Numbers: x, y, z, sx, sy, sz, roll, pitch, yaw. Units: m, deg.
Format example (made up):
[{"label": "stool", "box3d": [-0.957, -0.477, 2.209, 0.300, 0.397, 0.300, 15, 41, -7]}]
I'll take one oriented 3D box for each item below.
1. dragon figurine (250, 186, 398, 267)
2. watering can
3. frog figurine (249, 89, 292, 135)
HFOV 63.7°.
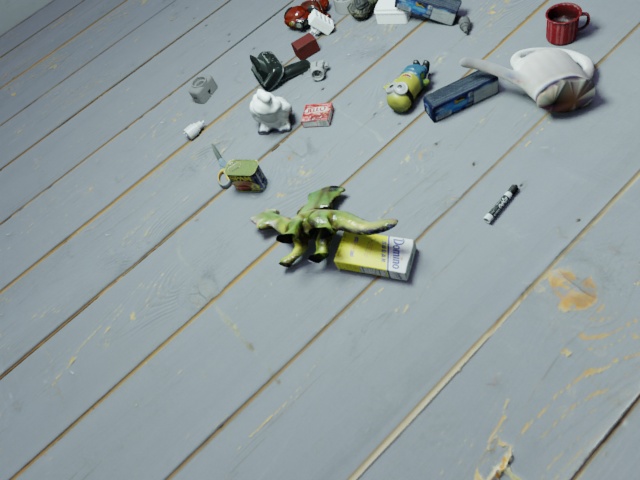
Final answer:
[{"label": "dragon figurine", "box3d": [0.004, -0.064, 1.280, 0.408, 0.120, 0.249, -11, 40, 21]}, {"label": "watering can", "box3d": [0.555, -0.422, 1.332, 0.348, 0.101, 0.230, -7, 51, -6]}, {"label": "frog figurine", "box3d": [-0.156, -0.405, 1.555, 0.138, 0.156, 0.125, 17, 63, 29]}]
